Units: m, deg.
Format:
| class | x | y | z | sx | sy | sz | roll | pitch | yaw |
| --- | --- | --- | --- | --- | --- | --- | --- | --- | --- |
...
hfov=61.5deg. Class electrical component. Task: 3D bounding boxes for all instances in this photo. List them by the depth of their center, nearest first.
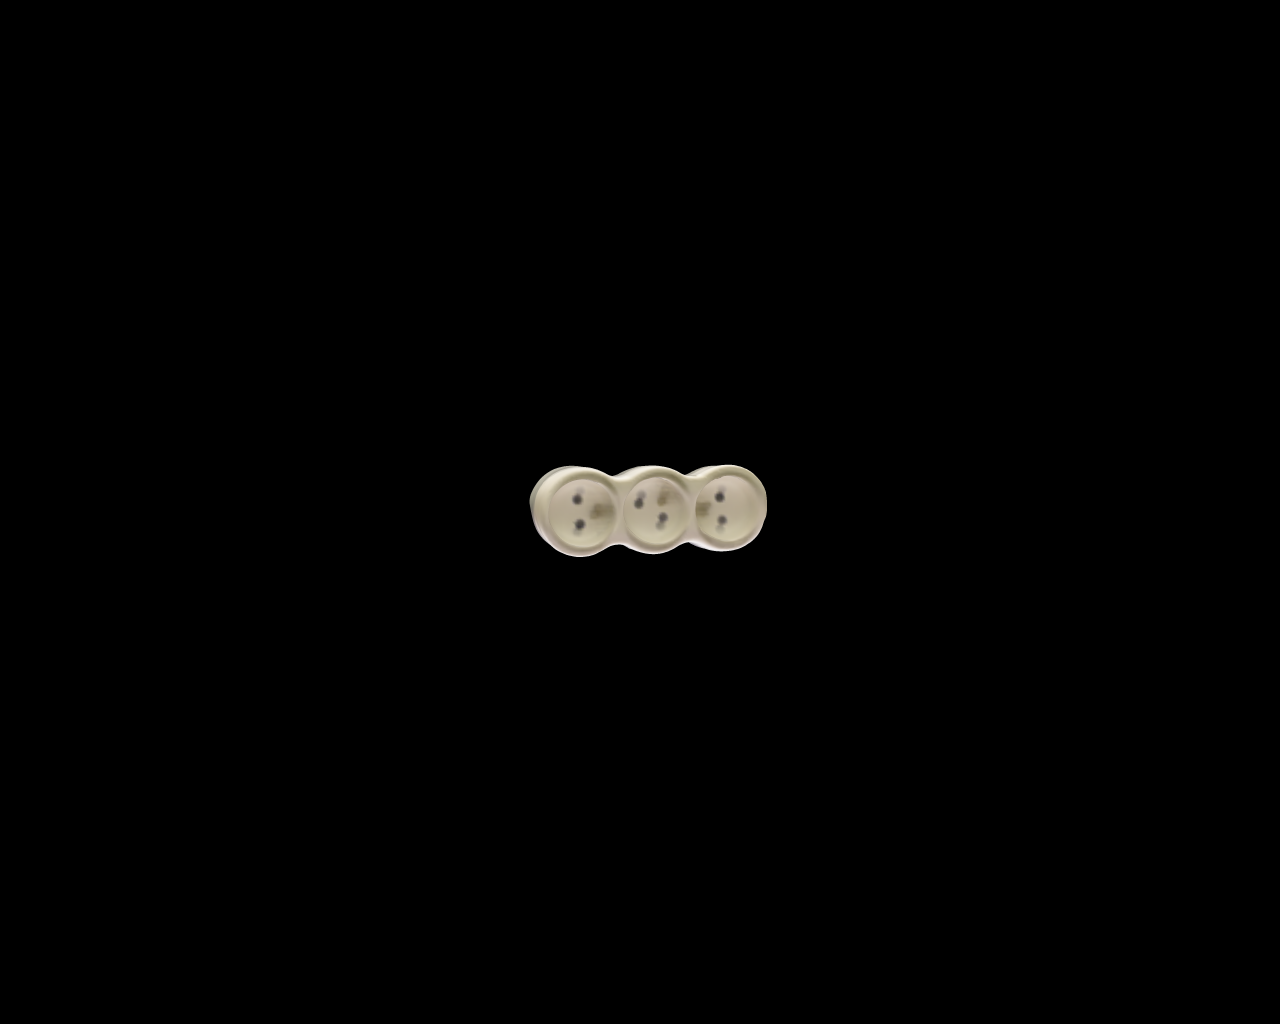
| class | x | y | z | sx | sy | sz | roll | pitch | yaw |
| --- | --- | --- | --- | --- | --- | --- | --- | --- | --- |
| electrical component | 0.001 | -0.003 | 0.650 | 0.138 | 0.052 | 0.074 | -1 | 4 | -15 |
